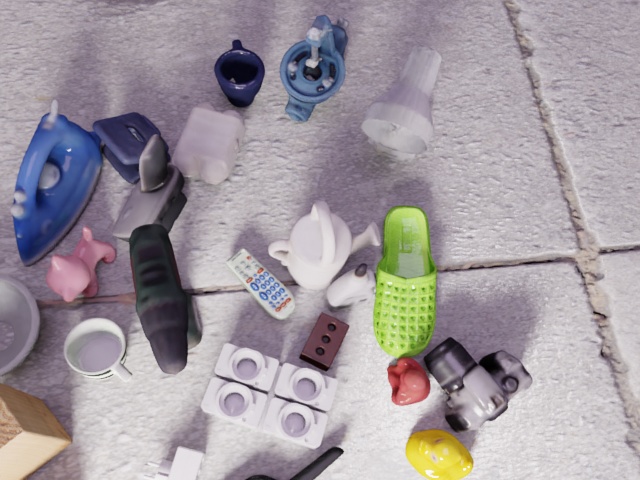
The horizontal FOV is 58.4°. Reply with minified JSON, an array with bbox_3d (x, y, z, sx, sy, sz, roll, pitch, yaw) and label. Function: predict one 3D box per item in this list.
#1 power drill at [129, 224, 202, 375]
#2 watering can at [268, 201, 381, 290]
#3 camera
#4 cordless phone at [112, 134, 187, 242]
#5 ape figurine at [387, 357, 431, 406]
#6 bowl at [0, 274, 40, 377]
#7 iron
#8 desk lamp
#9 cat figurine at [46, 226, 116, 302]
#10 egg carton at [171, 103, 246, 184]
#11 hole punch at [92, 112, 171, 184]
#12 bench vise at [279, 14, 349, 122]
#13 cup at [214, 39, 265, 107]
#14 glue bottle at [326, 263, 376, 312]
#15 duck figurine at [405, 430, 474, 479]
[{"bbox_3d":[-0.224,0.101,0.843,0.076,0.208,0.229,-15,70,-13],"label":"power drill"},{"bbox_3d":[0.008,0.001,0.922,0.173,0.194,0.101,-27,73,-17],"label":"watering can"},{"bbox_3d":[0.245,0.215,0.916,0.143,0.101,0.136,-33,75,-18],"label":"camera"},{"bbox_3d":[-0.283,-0.080,0.923,0.094,0.185,0.148,18,67,1],"label":"cordless phone"},{"bbox_3d":[0.143,0.225,0.903,0.076,0.092,0.078,30,67,6],"label":"ape figurine"},{"bbox_3d":[-0.500,0.139,0.864,0.167,0.075,0.167,3,67,-6],"label":"bowl"},{"bbox_3d":[-0.450,-0.097,0.932,0.118,0.141,0.258,12,67,-2],"label":"iron"},{"bbox_3d":[0.149,-0.229,1.025,0.118,0.213,0.203,21,67,2],"label":"desk lamp"},{"bbox_3d":[-0.382,0.039,0.897,0.067,0.118,0.128,16,67,0],"label":"cat figurine"},{"bbox_3d":[-0.199,-0.174,1.035,0.107,0.069,0.150,14,67,-1],"label":"egg carton"},{"bbox_3d":[-0.329,-0.175,1.007,0.101,0.091,0.108,-39,77,-20],"label":"hole punch"},{"bbox_3d":[-0.007,-0.352,1.051,0.121,0.219,0.207,9,67,-3],"label":"bench vise"},{"bbox_3d":[-0.152,-0.308,1.082,0.092,0.095,0.117,-6,69,-10],"label":"cup"},{"bbox_3d":[0.055,0.071,0.911,0.078,0.173,0.037,-11,69,-11],"label":"glue bottle"},{"bbox_3d":[0.189,0.327,0.870,0.104,0.086,0.077,20,67,1],"label":"duck figurine"}]
